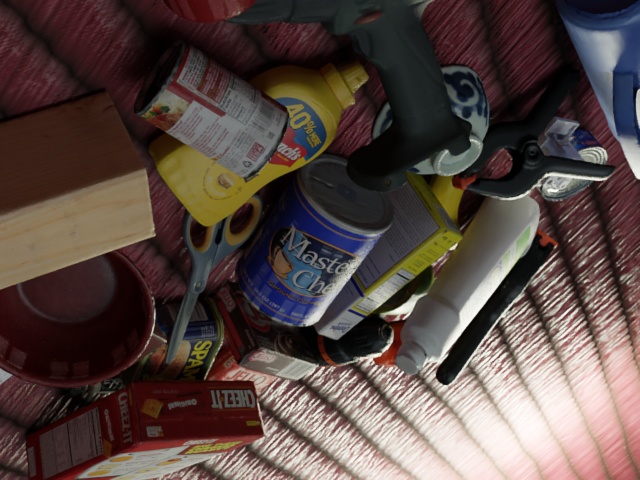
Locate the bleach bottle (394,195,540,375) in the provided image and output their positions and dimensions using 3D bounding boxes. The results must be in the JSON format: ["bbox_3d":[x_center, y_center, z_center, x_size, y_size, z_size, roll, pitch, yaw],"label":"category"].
[{"bbox_3d":[0.153,0.052,1.155,0.250,0.068,0.103,-50,159,-34],"label":"bleach bottle"}]

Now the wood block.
[{"bbox_3d":[-0.242,-0.026,0.817,0.205,0.091,0.090,-20,148,-16],"label":"wood block"}]

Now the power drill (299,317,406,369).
[{"bbox_3d":[0.058,0.117,1.232,0.187,0.057,0.185,5,167,-43],"label":"power drill"}]

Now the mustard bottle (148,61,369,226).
[{"bbox_3d":[-0.043,-0.094,0.911,0.191,0.058,0.096,-32,135,2],"label":"mustard bottle"}]

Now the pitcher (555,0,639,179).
[{"bbox_3d":[0.305,-0.176,1.005,0.145,0.149,0.242,-38,144,11],"label":"pitcher"}]

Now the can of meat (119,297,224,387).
[{"bbox_3d":[-0.157,0.109,1.106,0.083,0.057,0.102,-3,138,-32],"label":"can of meat"}]

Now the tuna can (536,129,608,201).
[{"bbox_3d":[0.280,-0.085,1.210,0.086,0.034,0.086,-21,147,-14],"label":"tuna can"}]

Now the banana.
[{"bbox_3d":[0.144,-0.044,1.153,0.069,0.037,0.198,-16,145,-21],"label":"banana"}]

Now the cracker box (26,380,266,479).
[{"bbox_3d":[-0.191,0.209,1.146,0.163,0.072,0.214,6,154,-44],"label":"cracker box"}]

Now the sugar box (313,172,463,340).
[{"bbox_3d":[0.053,0.015,1.110,0.176,0.093,0.048,-41,146,18],"label":"sugar box"}]

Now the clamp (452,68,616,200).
[{"bbox_3d":[0.211,-0.101,1.083,0.171,0.120,0.039,-16,-179,-13],"label":"clamp"}]

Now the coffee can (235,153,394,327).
[{"bbox_3d":[-0.007,0.001,1.033,0.102,0.103,0.140,1,137,-40],"label":"coffee can"}]

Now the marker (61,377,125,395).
[{"bbox_3d":[-0.225,0.157,1.152,0.120,0.020,0.020,7,133,-44],"label":"marker"}]

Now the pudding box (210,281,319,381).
[{"bbox_3d":[-0.061,0.099,1.138,0.039,0.090,0.113,-38,148,15],"label":"pudding box"}]

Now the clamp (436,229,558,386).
[{"bbox_3d":[0.210,0.080,1.285,0.210,0.036,0.164,-55,177,27],"label":"clamp"}]

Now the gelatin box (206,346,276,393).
[{"bbox_3d":[-0.095,0.156,1.247,0.073,0.030,0.089,-38,148,12],"label":"gelatin box"}]

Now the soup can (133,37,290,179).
[{"bbox_3d":[-0.083,-0.100,0.825,0.102,0.068,0.069,31,118,-23],"label":"soup can"}]

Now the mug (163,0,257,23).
[{"bbox_3d":[-0.091,-0.199,0.712,0.117,0.093,0.081,-1,155,11],"label":"mug"}]

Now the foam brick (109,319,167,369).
[{"bbox_3d":[-0.191,0.073,1.008,0.053,0.078,0.051,-35,149,8],"label":"foam brick"}]

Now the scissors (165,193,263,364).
[{"bbox_3d":[-0.103,0.030,1.034,0.096,0.016,0.202,-18,133,-34],"label":"scissors"}]

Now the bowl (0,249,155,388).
[{"bbox_3d":[-0.224,0.050,0.934,0.162,0.055,0.162,-2,119,-4],"label":"bowl"}]
